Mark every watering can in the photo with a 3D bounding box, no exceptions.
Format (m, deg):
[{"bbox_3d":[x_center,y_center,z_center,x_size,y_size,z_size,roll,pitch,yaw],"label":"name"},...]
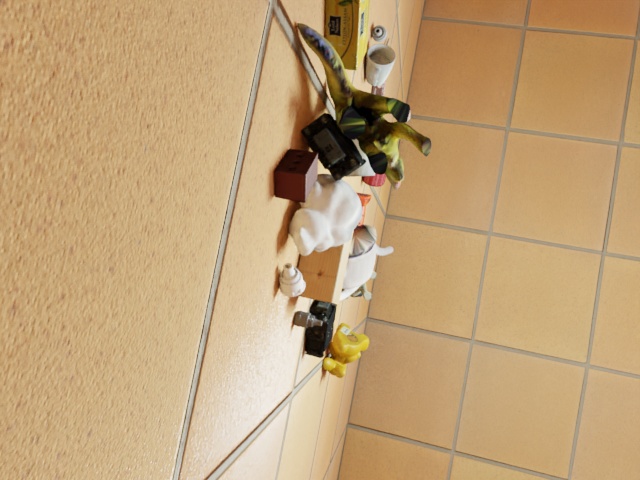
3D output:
[{"bbox_3d":[0.132,0.046,1.587,0.353,0.105,0.219,-39,144,-39],"label":"watering can"}]

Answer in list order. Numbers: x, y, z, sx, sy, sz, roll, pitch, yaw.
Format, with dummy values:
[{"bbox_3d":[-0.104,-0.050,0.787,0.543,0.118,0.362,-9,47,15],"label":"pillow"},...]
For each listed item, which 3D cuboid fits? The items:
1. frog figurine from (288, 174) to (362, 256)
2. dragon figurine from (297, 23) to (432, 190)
[{"bbox_3d":[0.003,-0.048,0.945,0.136,0.121,0.162,65,29,-8],"label":"frog figurine"},{"bbox_3d":[0.062,-0.240,0.960,0.404,0.122,0.246,49,0,-28],"label":"dragon figurine"}]
